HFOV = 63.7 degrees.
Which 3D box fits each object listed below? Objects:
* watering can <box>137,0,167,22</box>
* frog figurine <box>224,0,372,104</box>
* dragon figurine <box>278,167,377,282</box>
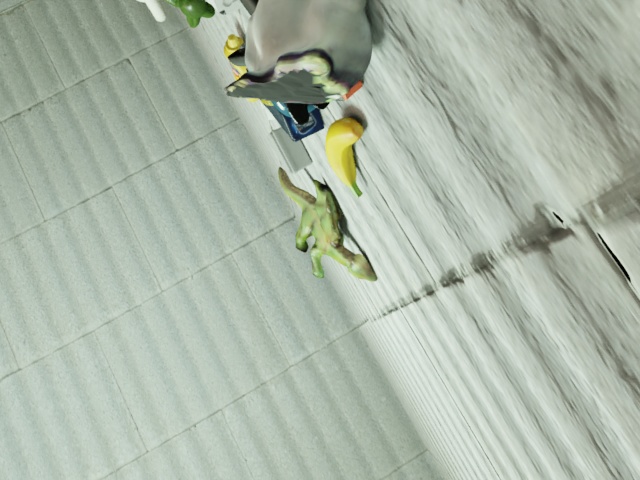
[{"bbox_3d":[-0.446,-0.658,1.149,0.229,0.104,0.340,59,177,41],"label":"watering can"},{"bbox_3d":[-0.016,-0.206,0.453,0.137,0.122,0.160,-7,78,62],"label":"frog figurine"},{"bbox_3d":[0.004,-0.061,1.222,0.415,0.123,0.238,58,157,16],"label":"dragon figurine"}]
